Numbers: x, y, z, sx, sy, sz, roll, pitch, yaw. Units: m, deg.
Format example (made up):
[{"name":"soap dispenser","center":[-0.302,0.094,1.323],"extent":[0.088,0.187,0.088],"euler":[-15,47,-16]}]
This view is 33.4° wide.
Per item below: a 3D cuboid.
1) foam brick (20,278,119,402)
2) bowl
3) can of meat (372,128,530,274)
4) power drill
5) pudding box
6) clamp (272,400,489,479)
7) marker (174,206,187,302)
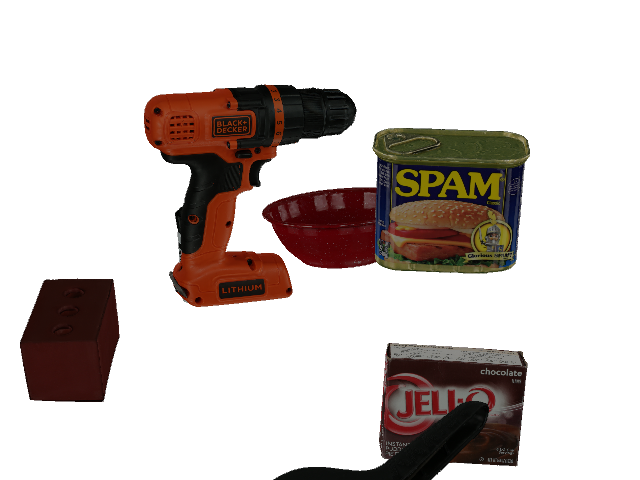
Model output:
[{"name":"foam brick","center":[-0.174,0.069,0.748],"extent":[0.053,0.051,0.078],"euler":[0,31,-1]},{"name":"bowl","center":[0.023,-0.010,1.084],"extent":[0.162,0.055,0.162],"euler":[-5,15,1]},{"name":"can of meat","center":[0.085,-0.026,0.717],"extent":[0.102,0.084,0.057],"euler":[3,25,5]},{"name":"power drill","center":[-0.060,-0.042,0.921],"extent":[0.184,0.188,0.057],"euler":[-5,21,-19]},{"name":"pudding box","center":[0.107,0.132,0.865],"extent":[0.113,0.090,0.039],"euler":[2,19,1]},{"name":"clamp","center":[0.033,0.160,0.639],"extent":[0.210,0.036,0.164],"euler":[-5,30,-3]},{"name":"marker","center":[-0.150,0.016,1.195],"extent":[0.020,0.121,0.020],"euler":[0,33,0]}]
